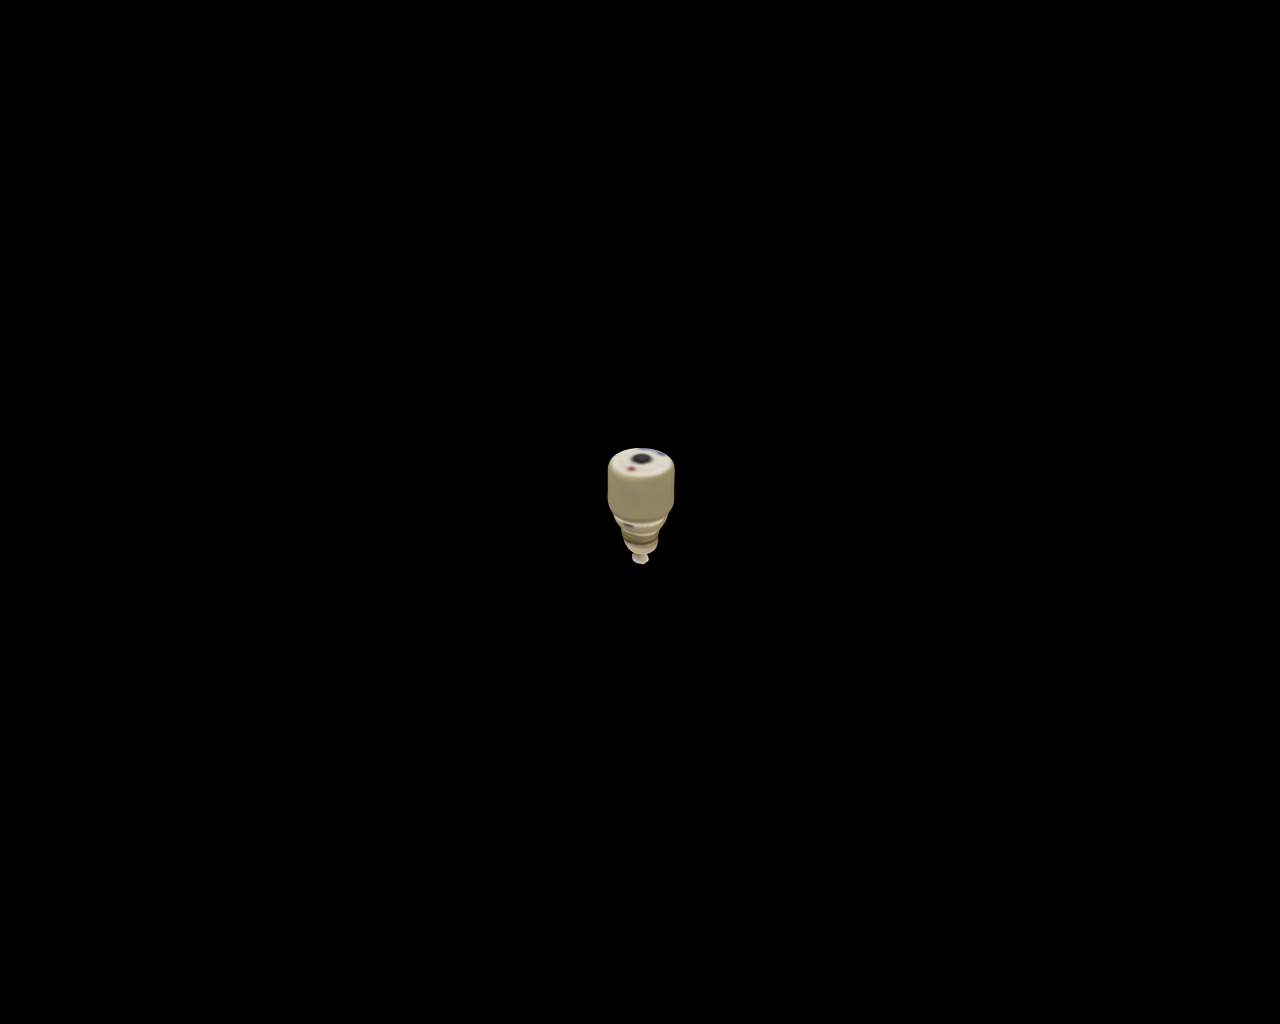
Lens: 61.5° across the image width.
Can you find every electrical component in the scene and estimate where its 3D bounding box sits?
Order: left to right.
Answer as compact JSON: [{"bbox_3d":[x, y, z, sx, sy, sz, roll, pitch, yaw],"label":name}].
[{"bbox_3d":[0.001,-0.003,0.650,0.040,0.078,0.040,0,32,0],"label":"electrical component"}]
